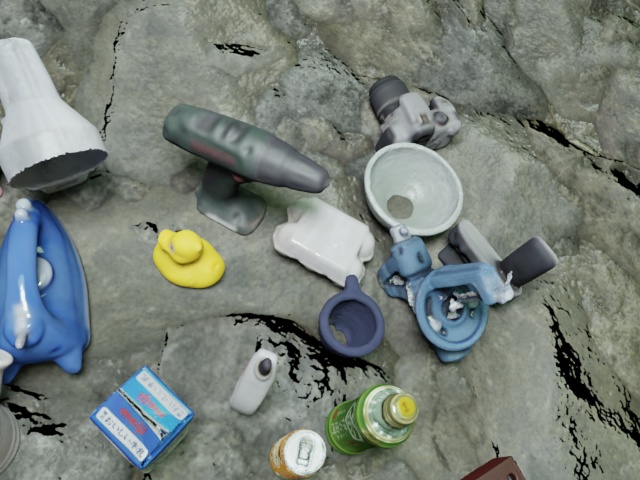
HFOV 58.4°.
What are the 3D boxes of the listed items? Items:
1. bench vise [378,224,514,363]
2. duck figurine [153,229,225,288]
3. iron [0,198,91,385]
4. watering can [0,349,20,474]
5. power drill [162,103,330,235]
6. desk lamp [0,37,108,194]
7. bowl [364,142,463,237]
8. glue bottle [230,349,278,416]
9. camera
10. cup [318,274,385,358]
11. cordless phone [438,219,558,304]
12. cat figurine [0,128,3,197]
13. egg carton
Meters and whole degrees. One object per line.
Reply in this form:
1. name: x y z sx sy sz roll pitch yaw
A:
1. bench vise: 0.165 0.065 0.799 0.207 0.219 0.122 41 63 5
2. duck figurine: -0.181 0.019 0.799 0.104 0.086 0.077 26 63 -3
3. iron: -0.360 0.038 0.712 0.119 0.141 0.258 -7 69 -18
4. watering can: -0.391 0.198 0.603 0.101 0.194 0.173 5 66 -12
5. power drill: -0.108 -0.091 0.799 0.229 0.208 0.076 28 63 -2
6. desk lamp: -0.364 -0.142 0.749 0.118 0.213 0.203 -24 75 -23
7. bowl: 0.142 -0.070 0.933 0.168 0.074 0.167 6 66 -13
8. glue bottle: -0.077 0.170 0.713 0.037 0.173 0.078 23 63 -4
9. camera: 0.155 -0.222 0.988 0.143 0.100 0.136 -18 73 -21
10. cup: 0.034 0.115 0.811 0.092 0.095 0.118 6 66 -12
11. cordless phone: 0.275 0.015 0.870 0.094 0.185 0.147 -34 79 -25
12. cat figurine: -0.474 -0.098 0.753 0.128 0.117 0.067 -23 75 -23
13. egg carton: 0.008 0.003 0.867 0.150 0.069 0.107 28 63 -2
